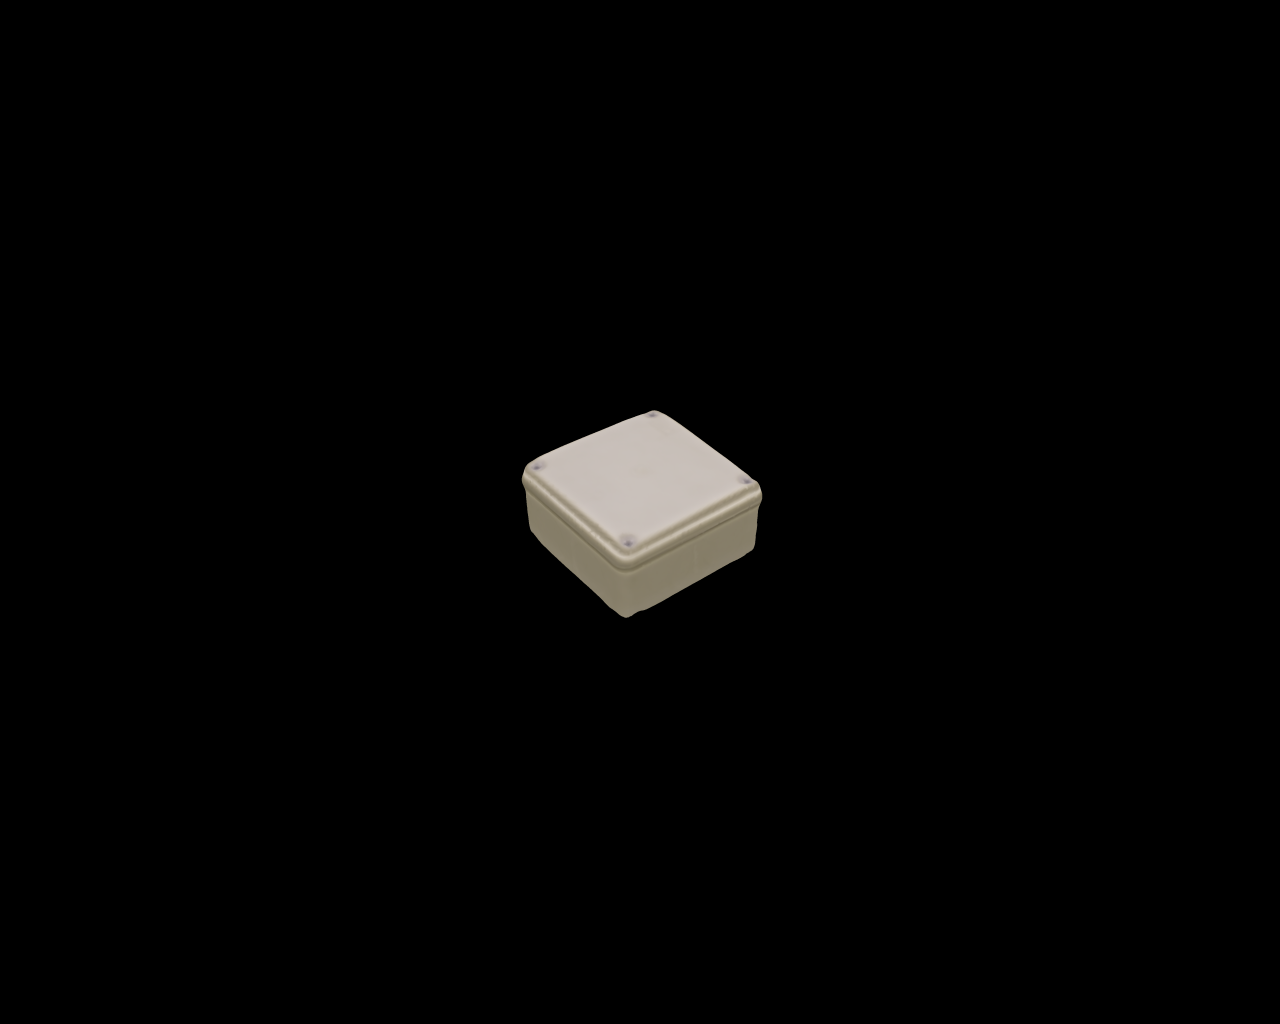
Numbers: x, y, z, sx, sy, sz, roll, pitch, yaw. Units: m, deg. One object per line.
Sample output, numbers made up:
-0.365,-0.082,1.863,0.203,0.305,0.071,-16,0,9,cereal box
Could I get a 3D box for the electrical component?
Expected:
0.001,-0.003,0.650,0.109,0.056,0.109,-26,46,-28,electrical component
